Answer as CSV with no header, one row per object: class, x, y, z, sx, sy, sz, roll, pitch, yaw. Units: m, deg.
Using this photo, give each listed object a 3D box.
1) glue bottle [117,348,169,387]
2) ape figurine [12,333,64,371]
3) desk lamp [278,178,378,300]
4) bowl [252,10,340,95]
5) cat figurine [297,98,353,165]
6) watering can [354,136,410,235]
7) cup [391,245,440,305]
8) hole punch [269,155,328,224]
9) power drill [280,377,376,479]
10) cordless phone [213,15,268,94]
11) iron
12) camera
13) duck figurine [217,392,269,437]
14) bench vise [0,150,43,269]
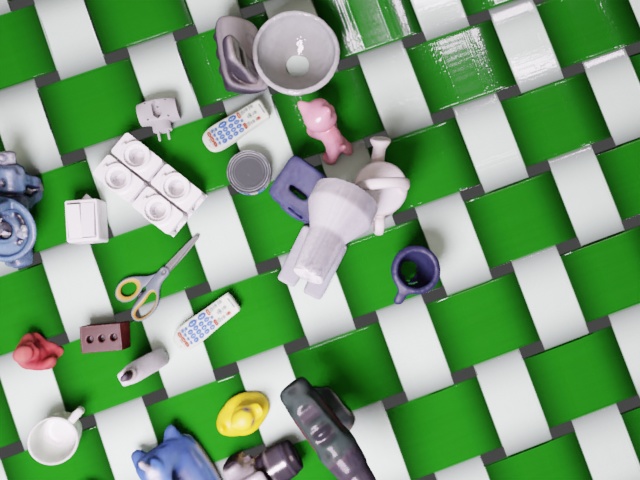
glue bottle,-0.327,0.235,1.028,0.078,0.173,0.037,-32,87,-3
ape figurine,-0.535,0.211,1.064,0.076,0.092,0.078,-20,87,-2
desk lamp,0.009,0.004,1.032,0.118,0.213,0.203,26,86,1
bowl,-0.046,-0.356,1.123,0.167,0.074,0.167,0,86,-1
cat figurine,0.012,-0.216,1.094,0.067,0.117,0.128,-34,88,-3
watering can,0.107,-0.100,1.051,0.101,0.194,0.173,-22,87,-2
cup,0.169,0.070,1.091,0.091,0.095,0.118,29,86,1
hole punch,-0.034,-0.093,1.098,0.108,0.091,0.101,37,86,1
power drill,0.019,0.337,1.013,0.075,0.208,0.229,-40,88,-3
cordless phone,-0.153,-0.361,1.065,0.094,0.185,0.148,-14,87,-2
iron,-0.239,0.473,1.030,0.118,0.141,0.258,-37,88,-3
camera,-0.094,0.448,1.056,0.137,0.100,0.143,-31,87,-3
duck figurine,-0.146,0.333,1.070,0.104,0.086,0.077,-29,87,-3
bench vise,-0.583,-0.055,1.016,0.121,0.219,0.207,-17,87,-2
